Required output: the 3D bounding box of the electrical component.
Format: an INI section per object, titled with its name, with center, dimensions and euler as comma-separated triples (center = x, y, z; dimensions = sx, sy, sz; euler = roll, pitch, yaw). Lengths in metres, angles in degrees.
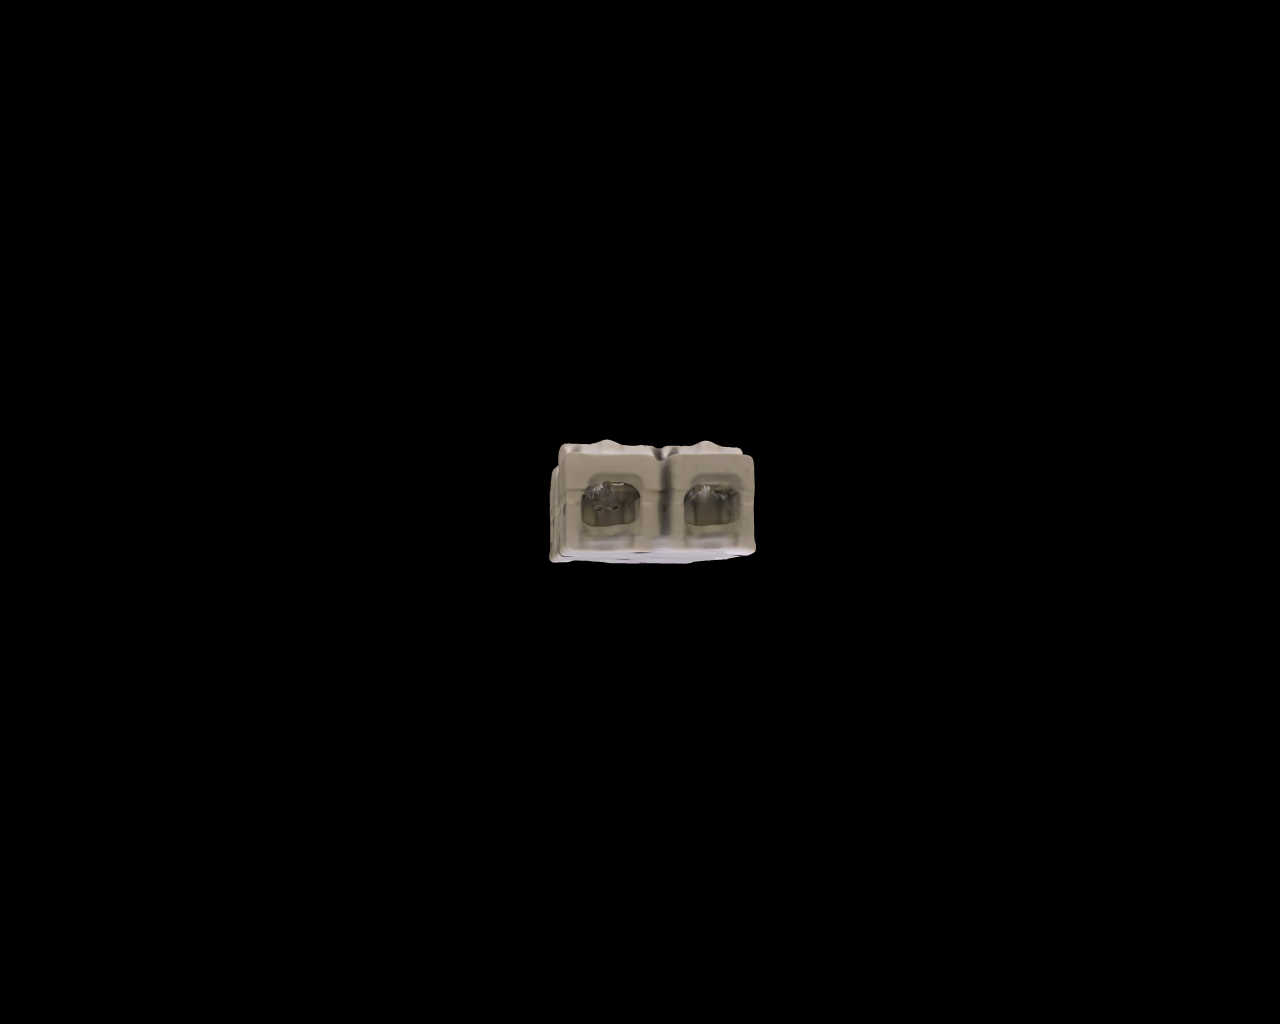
[electrical component]
center = 0.001, -0.003, 0.650
dimensions = 0.105, 0.060, 0.186
euler = 1, -4, -7
